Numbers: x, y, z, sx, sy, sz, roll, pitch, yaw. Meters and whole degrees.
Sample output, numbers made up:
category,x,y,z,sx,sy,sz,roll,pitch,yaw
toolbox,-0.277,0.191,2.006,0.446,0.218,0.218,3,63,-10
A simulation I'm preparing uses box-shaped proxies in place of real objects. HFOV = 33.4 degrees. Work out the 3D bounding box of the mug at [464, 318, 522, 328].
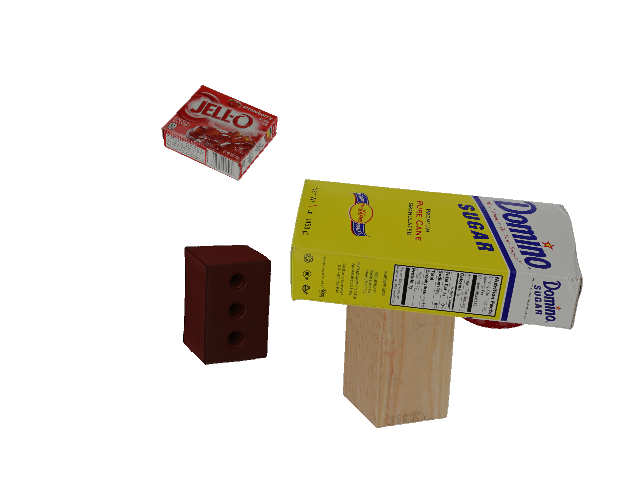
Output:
category,x,y,z,sx,sy,sz,roll,pitch,yaw
mug,0.162,0.028,0.927,0.093,0.081,0.117,-20,36,-26

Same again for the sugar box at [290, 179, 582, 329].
category,x,y,z,sx,sy,sz,roll,pitch,yaw
sugar box,0.072,0.006,0.681,0.176,0.048,0.093,3,32,3

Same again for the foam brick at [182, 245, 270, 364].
category,x,y,z,sx,sy,sz,roll,pitch,yaw
foam brick,-0.071,0.046,0.803,0.052,0.078,0.051,-4,14,-24

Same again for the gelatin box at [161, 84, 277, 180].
category,x,y,z,sx,sy,sz,roll,pitch,yaw
gelatin box,-0.098,-0.107,1.039,0.089,0.073,0.030,25,-37,15

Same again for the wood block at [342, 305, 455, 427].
category,x,y,z,sx,sy,sz,roll,pitch,yaw
wood block,0.085,0.083,1.142,0.090,0.206,0.091,-5,18,-22
